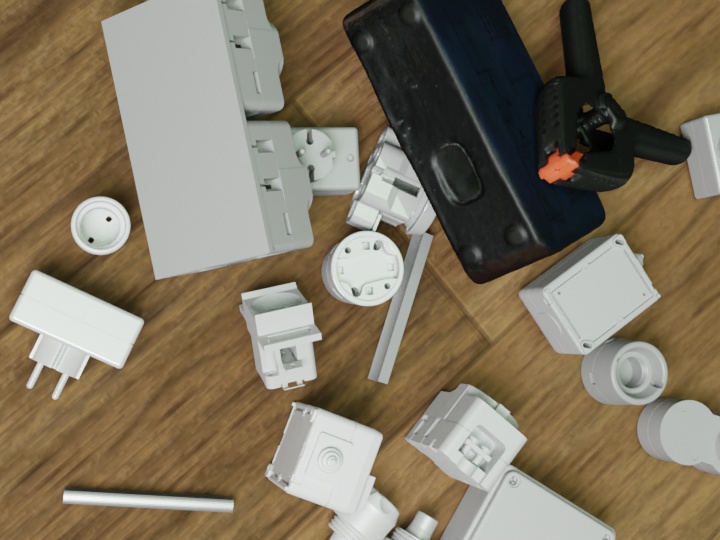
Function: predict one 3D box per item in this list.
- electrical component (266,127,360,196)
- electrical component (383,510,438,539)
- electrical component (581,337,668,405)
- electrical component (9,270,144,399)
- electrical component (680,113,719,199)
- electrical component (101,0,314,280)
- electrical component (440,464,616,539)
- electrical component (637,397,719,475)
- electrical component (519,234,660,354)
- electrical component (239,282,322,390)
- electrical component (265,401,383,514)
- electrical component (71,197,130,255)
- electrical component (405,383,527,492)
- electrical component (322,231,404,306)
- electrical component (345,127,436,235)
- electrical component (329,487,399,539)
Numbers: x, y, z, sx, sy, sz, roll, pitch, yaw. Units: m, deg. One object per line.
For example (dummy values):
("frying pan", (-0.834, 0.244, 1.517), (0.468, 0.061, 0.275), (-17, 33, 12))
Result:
("electrical component", (-0.040, -0.082, 0.789), (0.083, 0.076, 0.047), (-2, 88, -15))
("electrical component", (0.036, 0.212, 0.810), (0.043, 0.043, 0.062), (34, 78, -11))
("electrical component", (0.213, 0.082, 0.861), (0.055, 0.047, 0.055), (1, 87, -15))
("electrical component", (-0.206, 0.052, 0.753), (0.083, 0.047, 0.075), (26, 80, -12))
("electrical component", (0.309, -0.098, 0.881), (0.047, 0.077, 0.065), (-12, 90, -15))
("electrical component", (-0.104, -0.096, 0.751), (0.060, 0.105, 0.186), (-12, 90, -56))
("electrical component", (0.122, 0.219, 0.825), (0.109, 0.056, 0.108), (33, 80, -11))
("electrical component", (0.302, 0.142, 0.868), (0.138, 0.074, 0.052), (18, 83, -13))
("electrical component", (0.183, 0.016, 0.850), (0.096, 0.061, 0.061), (-35, 96, -14))
("electrical component", (-0.058, 0.049, 0.782), (0.042, 0.081, 0.063), (-11, 112, -15))
("electrical component", (-0.022, 0.135, 0.772), (0.061, 0.096, 0.061), (23, 81, -13))
("electrical component", (-0.185, -0.030, 0.764), (0.040, 0.046, 0.040), (1, 87, -15))
("electrical component", (0.080, 0.123, 0.803), (0.050, 0.089, 0.055), (41, 78, -9))
("electrical component", (0.000, 0.000, 0.810), (0.055, 0.047, 0.055), (1, 87, -15))
("electrical component", (0.031, -0.061, 0.817), (0.057, 0.058, 0.078), (23, 81, -10))
("electrical component", (-0.004, 0.192, 0.801), (0.043, 0.043, 0.062), (43, 79, -9))
